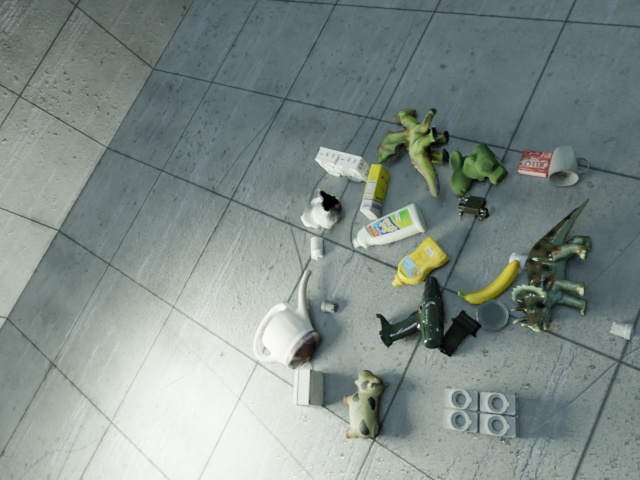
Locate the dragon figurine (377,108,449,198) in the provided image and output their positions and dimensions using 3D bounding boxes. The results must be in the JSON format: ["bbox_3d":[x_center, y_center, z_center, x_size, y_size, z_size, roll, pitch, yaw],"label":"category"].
[{"bbox_3d":[0.311,-0.312,1.786,0.241,0.120,0.419,-10,56,35],"label":"dragon figurine"}]

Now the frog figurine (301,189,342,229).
[{"bbox_3d":[0.006,-0.095,1.882,0.139,0.123,0.156,57,138,25],"label":"frog figurine"}]

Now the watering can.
[{"bbox_3d":[-0.086,0.285,1.743,0.227,0.102,0.348,37,89,35],"label":"watering can"}]
